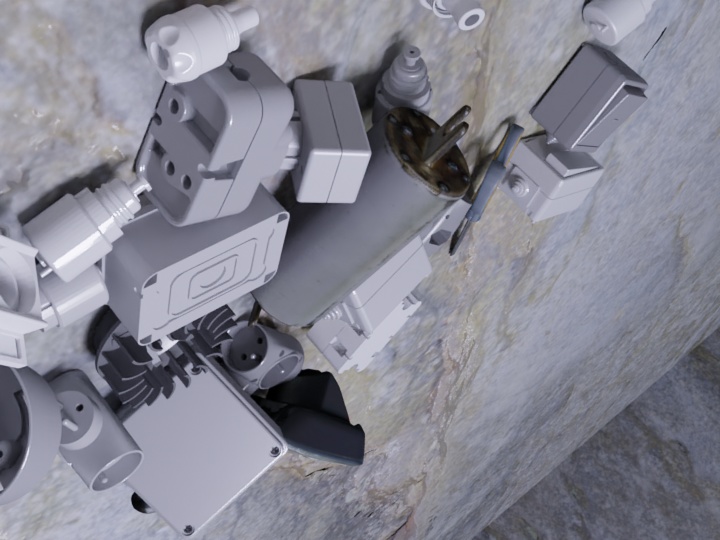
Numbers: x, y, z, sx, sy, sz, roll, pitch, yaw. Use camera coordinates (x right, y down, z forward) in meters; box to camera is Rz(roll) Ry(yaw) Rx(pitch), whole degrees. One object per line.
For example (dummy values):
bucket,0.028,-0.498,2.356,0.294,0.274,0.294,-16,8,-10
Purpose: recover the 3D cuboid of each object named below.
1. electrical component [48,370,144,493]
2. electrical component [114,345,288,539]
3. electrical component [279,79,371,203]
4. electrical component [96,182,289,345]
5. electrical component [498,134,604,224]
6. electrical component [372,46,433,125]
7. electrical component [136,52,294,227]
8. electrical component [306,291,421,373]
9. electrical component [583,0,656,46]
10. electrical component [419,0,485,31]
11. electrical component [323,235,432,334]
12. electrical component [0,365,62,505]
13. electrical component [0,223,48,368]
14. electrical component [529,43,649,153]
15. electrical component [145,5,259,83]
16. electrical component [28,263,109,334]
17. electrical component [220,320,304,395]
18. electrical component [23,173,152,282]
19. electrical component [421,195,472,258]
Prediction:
electrical component,-0.193,0.106,0.736,0.044,0.077,0.079,-39,158,-8
electrical component,-0.131,0.131,0.835,0.109,0.108,0.056,-42,-167,-2
electrical component,-0.040,-0.082,0.677,0.077,0.065,0.047,0,141,-18
electrical component,-0.109,-0.014,0.684,0.113,0.057,0.078,-29,154,-31
electrical component,0.177,-0.091,1.017,0.096,0.061,0.061,-18,148,-46
electrical component,0.031,-0.123,0.743,0.040,0.040,0.078,-32,155,-24
electrical component,-0.081,-0.076,0.621,0.059,0.053,0.095,-18,147,-46
electrical component,0.000,0.041,0.971,0.089,0.055,0.050,-50,157,18
electrical component,0.220,-0.219,0.884,0.078,0.040,0.040,-39,158,-8
electrical component,0.055,-0.174,0.654,0.048,0.062,0.048,-21,155,-10
electrical component,0.000,0.000,0.853,0.096,0.062,0.061,-45,134,-23
electrical component,-0.227,0.092,0.630,0.099,0.099,0.064,-42,165,-2
electrical component,-0.216,0.005,0.521,0.063,0.078,0.121,-17,163,15
electrical component,0.205,-0.145,0.966,0.062,0.061,0.096,-6,138,-56
electrical component,-0.080,-0.123,0.564,0.061,0.035,0.035,-32,156,-30
electrical component,-0.186,0.017,0.635,0.078,0.040,0.040,-32,156,-23
electrical component,-0.093,0.082,0.904,0.079,0.044,0.077,-44,158,6
electrical component,-0.153,-0.027,0.608,0.078,0.040,0.040,-38,158,-10
electrical component,0.047,-0.044,0.911,0.077,0.043,0.079,-49,157,15
